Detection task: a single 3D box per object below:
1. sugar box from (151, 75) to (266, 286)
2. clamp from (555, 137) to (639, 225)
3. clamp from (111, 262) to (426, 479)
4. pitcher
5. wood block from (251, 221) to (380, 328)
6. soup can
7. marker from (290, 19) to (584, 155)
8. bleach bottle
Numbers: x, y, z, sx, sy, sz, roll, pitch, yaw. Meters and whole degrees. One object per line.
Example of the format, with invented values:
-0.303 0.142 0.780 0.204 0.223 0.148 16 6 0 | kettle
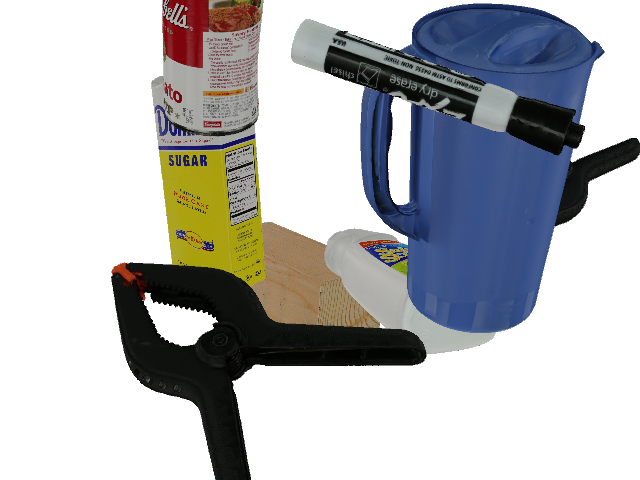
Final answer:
-0.095 -0.051 0.912 0.048 0.176 0.093 -26 33 -37 | sugar box
0.234 -0.074 1.088 0.120 0.039 0.171 29 55 30 | clamp
-0.049 0.069 0.677 0.164 0.036 0.210 -37 56 -21 | clamp
0.119 -0.050 0.827 0.149 0.243 0.144 15 34 19 | pitcher
-0.032 0.051 1.200 0.090 0.090 0.206 -9 21 -38 | wood block
-0.073 -0.130 0.721 0.068 0.102 0.068 3 33 -2 | soup can
0.046 -0.061 0.427 0.121 0.020 0.020 21 5 13 | marker
0.064 0.035 1.019 0.102 0.068 0.251 -3 15 -24 | bleach bottle
